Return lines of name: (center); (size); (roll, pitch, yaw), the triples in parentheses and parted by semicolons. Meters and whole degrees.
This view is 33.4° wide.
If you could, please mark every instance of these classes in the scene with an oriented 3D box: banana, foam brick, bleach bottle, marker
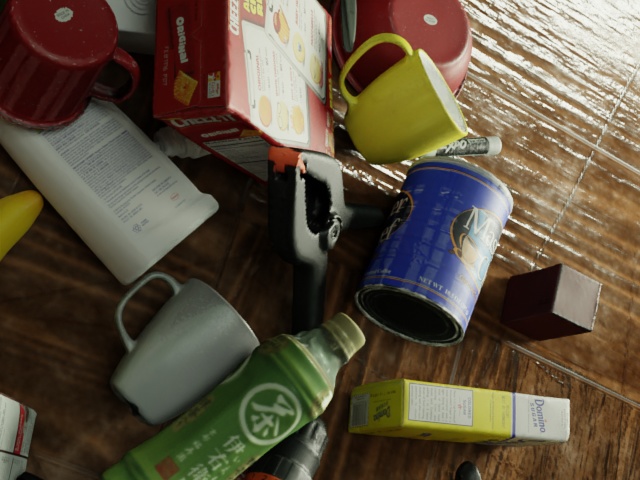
banana: (-0.264, 0.044, 0.796); (0.069, 0.037, 0.197); (34, 63, -50)
foam brick: (0.220, 0.061, 1.023); (0.051, 0.078, 0.053); (25, 69, -22)
bleach bottle: (-0.199, -0.088, 0.847); (0.251, 0.068, 0.102); (50, 52, -4)
marker: (0.125, -0.090, 1.043); (0.120, 0.020, 0.020); (-6, 80, -29)

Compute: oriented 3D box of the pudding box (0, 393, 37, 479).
pudding box: (-0.235, 0.152, 0.737); (0.039, 0.113, 0.090); (6, 74, 5)

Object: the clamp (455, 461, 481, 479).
clamp: (0.152, 0.284, 0.953); (0.120, 0.039, 0.171); (27, 66, -19)

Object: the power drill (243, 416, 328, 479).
power drill: (-0.006, 0.254, 0.837); (0.187, 0.057, 0.184); (51, 50, -25)

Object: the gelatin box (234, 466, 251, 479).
gelatin box: (-0.072, 0.210, 0.857); (0.073, 0.030, 0.089); (-25, 90, -31)

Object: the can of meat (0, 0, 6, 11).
can of meat: (-0.228, -0.228, 0.843); (0.083, 0.102, 0.057); (-42, 98, -27)

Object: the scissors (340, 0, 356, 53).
scissors: (0.010, -0.257, 0.995); (0.096, 0.016, 0.201); (27, 48, -10)

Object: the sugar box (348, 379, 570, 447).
sugar box: (0.123, 0.155, 0.938); (0.176, 0.093, 0.048); (12, 73, -25)

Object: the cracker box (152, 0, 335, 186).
cracker box: (-0.056, -0.145, 0.867); (0.213, 0.072, 0.164); (29, 58, -65)

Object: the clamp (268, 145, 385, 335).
clamp: (-0.006, 0.001, 0.879); (0.164, 0.036, 0.210); (-67, 154, -19)

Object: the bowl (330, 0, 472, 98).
bowl: (0.092, -0.201, 1.033); (0.161, 0.055, 0.162); (7, 74, -27)

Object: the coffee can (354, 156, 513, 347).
coffee can: (0.103, 0.010, 0.958); (0.102, 0.103, 0.140); (33, 65, -17)

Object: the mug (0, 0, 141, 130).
mug: (-0.188, -0.136, 0.785); (0.117, 0.082, 0.093); (24, 55, -21)
